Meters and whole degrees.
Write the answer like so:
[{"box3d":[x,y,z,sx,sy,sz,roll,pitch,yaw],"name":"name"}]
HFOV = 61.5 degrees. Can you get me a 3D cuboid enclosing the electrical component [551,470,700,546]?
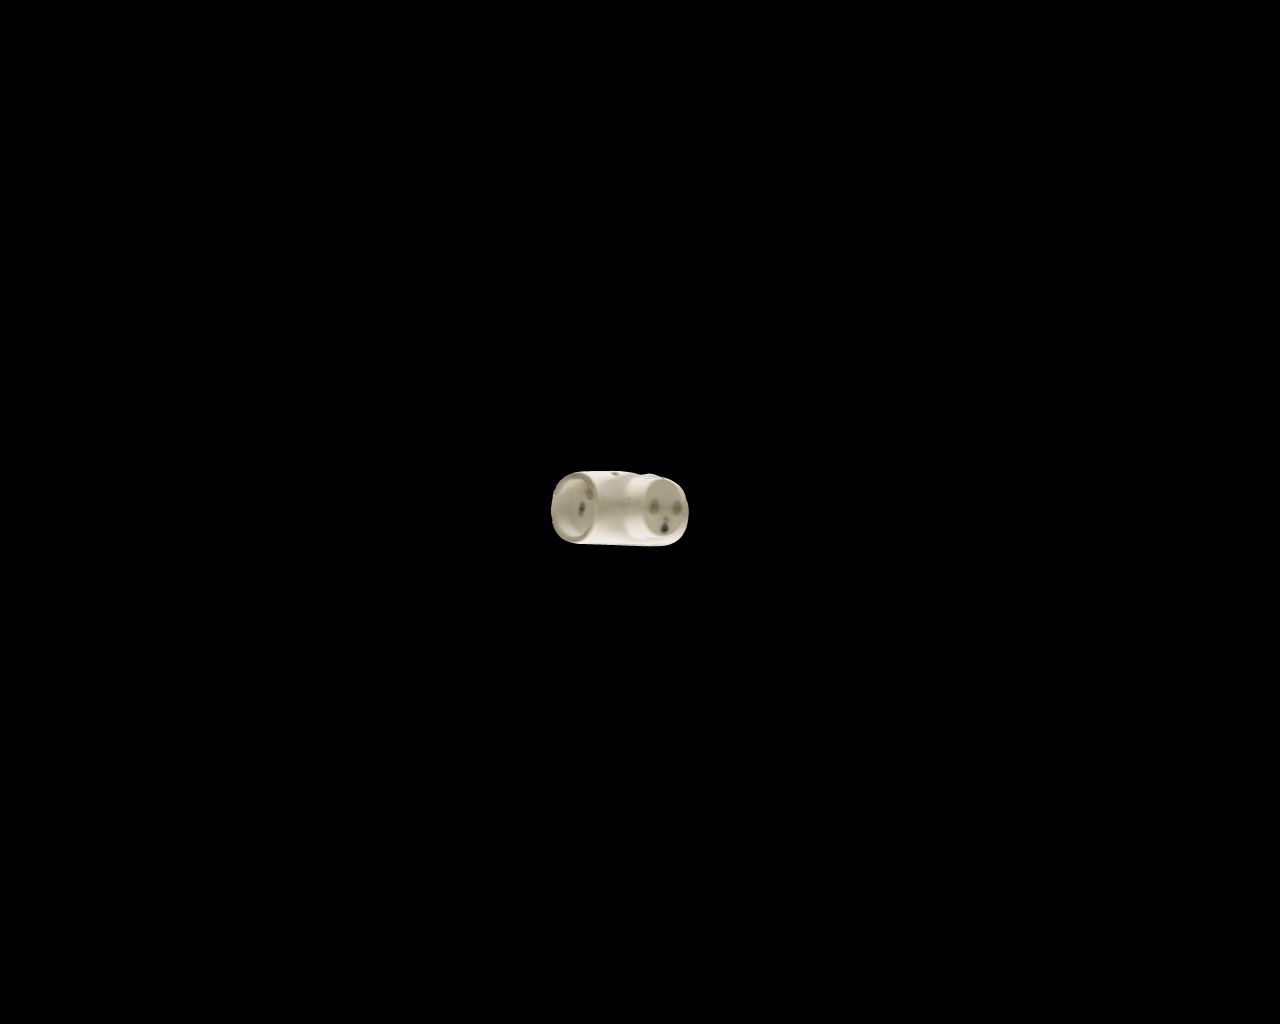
[{"box3d":[0.001,-0.003,0.650,0.077,0.043,0.079,4,-6,-43],"name":"electrical component"}]
